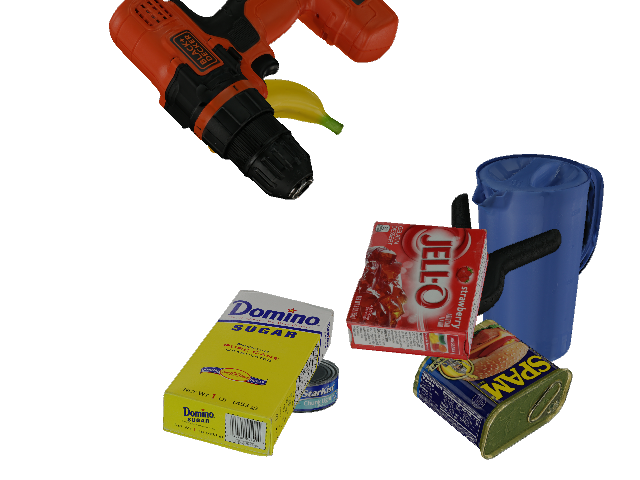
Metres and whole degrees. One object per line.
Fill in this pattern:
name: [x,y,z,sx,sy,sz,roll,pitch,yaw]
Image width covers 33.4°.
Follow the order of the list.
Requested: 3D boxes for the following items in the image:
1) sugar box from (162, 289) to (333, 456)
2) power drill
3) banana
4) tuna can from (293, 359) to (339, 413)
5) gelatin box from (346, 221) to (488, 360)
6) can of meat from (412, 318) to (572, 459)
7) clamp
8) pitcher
sugar box: [-0.056,0.106,0.906,0.093,0.048,0.176,13,31,11]
power drill: [-0.030,-0.131,0.768,0.187,0.184,0.057,-37,-12,-36]
banana: [-0.052,-0.122,1.006,0.070,0.037,0.197,42,33,22]
tuna can: [-0.023,0.153,1.137,0.086,0.034,0.086,1,14,-1]
gelatin box: [0.062,0.029,0.658,0.073,0.089,0.030,5,-43,16]
can of meat: [0.139,0.118,0.870,0.101,0.057,0.084,-23,44,-34]
clamp: [0.149,0.018,1.072,0.120,0.039,0.171,28,52,34]
pitcher: [0.265,0.021,1.305,0.149,0.243,0.145,3,25,14]
